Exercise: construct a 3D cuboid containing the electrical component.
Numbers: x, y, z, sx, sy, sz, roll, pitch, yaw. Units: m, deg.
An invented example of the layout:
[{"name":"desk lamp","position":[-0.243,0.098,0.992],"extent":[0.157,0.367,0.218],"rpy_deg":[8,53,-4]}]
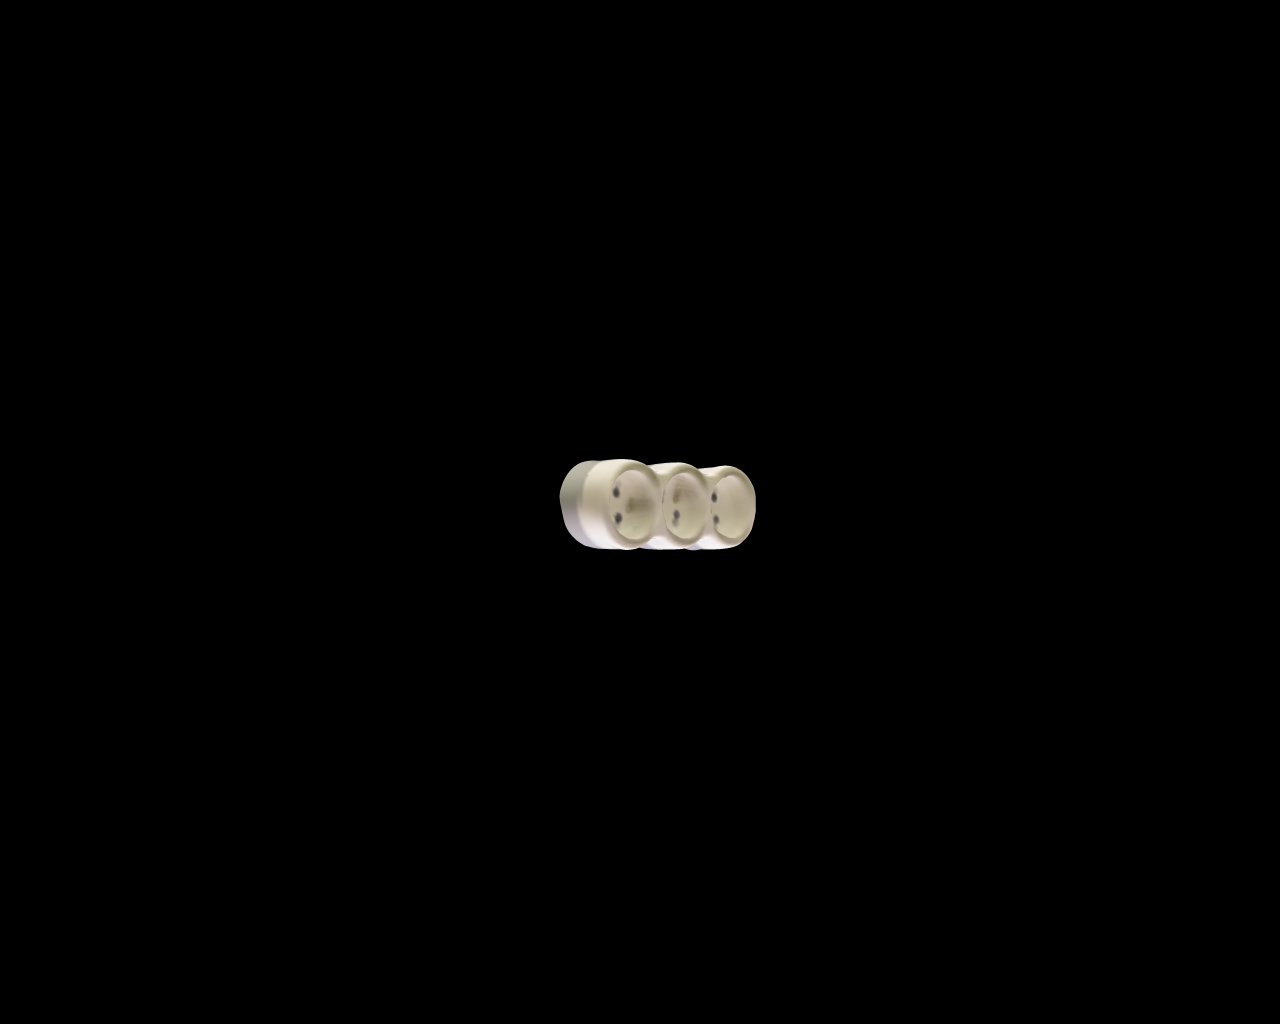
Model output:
[{"name":"electrical component","position":[0.001,-0.003,0.650],"extent":[0.073,0.052,0.138],"rpy_deg":[-2,-3,43]}]
